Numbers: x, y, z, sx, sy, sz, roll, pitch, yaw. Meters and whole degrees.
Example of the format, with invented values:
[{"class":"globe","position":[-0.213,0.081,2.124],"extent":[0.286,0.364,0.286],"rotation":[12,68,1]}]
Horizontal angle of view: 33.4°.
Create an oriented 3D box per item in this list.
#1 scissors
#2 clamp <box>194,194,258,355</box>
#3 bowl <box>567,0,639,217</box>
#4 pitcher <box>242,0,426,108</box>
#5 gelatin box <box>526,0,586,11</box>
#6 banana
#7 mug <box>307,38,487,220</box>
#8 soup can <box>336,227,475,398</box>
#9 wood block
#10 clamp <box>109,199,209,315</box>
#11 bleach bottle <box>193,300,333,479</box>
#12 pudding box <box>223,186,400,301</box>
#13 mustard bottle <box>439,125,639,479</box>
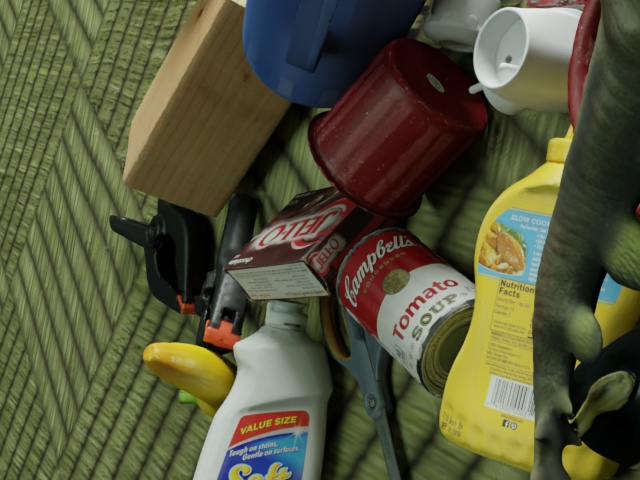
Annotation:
[{"class":"scissors","position":[0.046,0.092,0.721],"extent":[0.096,0.016,0.202],"rotation":[-58,40,33]},{"class":"clamp","position":[-0.074,0.032,0.865],"extent":[0.171,0.039,0.120],"rotation":[-121,43,-72]},{"class":"bowl","position":[0.192,-0.083,0.493],"extent":[0.162,0.055,0.162],"rotation":[-18,69,55]},{"class":"pitcher","position":[0.016,-0.179,0.662],"extent":[0.145,0.149,0.243],"rotation":[61,158,17]},{"class":"gelatin box","position":[0.158,-0.163,0.587],"extent":[0.089,0.030,0.073],"rotation":[18,99,57]},{"class":"banana","position":[-0.090,0.116,0.838],"extent":[0.198,0.069,0.037],"rotation":[88,179,-70]},{"class":"mug","position":[0.055,-0.080,0.691],"extent":[0.082,0.093,0.117],"rotation":[-47,10,35]},{"class":"soup can","position":[0.063,0.044,0.656],"extent":[0.102,0.068,0.068],"rotation":[43,119,52]},{"class":"wood block","position":[-0.081,-0.127,0.880],"extent":[0.206,0.090,0.091],"rotation":[-52,27,38]},{"class":"clamp","position":[-0.142,-0.017,1.018],"extent":[0.165,0.036,0.210],"rotation":[-62,39,28]},{"class":"bleach bottle","position":[-0.050,0.167,0.778],"extent":[0.068,0.102,0.251],"rotation":[165,113,-89]},{"class":"pudding box","position":[-0.005,0.001,0.755],"extent":[0.090,0.039,0.114],"rotation":[-45,17,-28]},{"class":"mustard bottle","position":[0.127,0.024,0.565],"extent":[0.096,0.058,0.191],"rotation":[13,94,37]}]
